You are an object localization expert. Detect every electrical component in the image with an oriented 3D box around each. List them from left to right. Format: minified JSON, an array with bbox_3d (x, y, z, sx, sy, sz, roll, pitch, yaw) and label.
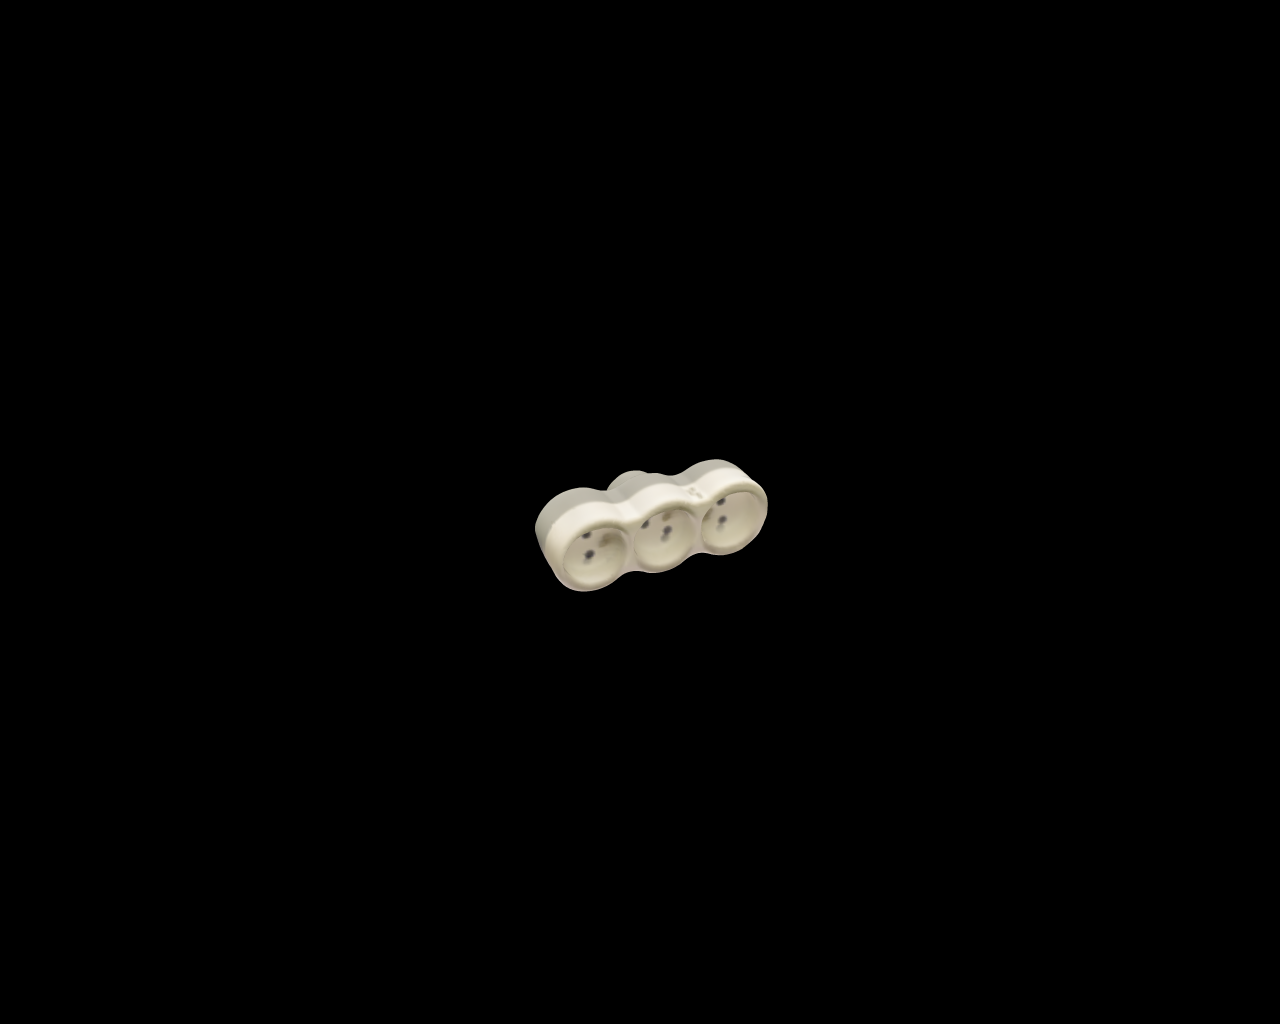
[{"bbox_3d":[0.001,-0.003,0.650,0.138,0.052,0.074,-14,36,-20],"label":"electrical component"}]
